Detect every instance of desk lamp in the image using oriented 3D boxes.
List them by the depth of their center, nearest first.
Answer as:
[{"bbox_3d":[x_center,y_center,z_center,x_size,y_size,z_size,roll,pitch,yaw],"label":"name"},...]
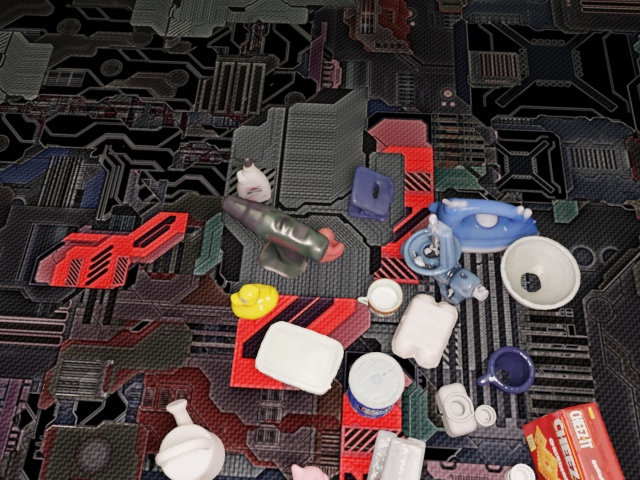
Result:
[{"bbox_3d":[0.129,0.434,1.004,0.118,0.213,0.203,13,66,7],"label":"desk lamp"}]

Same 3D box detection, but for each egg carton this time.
[{"bbox_3d":[0.218,0.188,1.196,0.107,0.069,0.150,23,68,11],"label":"egg carton"}]

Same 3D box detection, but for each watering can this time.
[{"bbox_3d":[-0.244,0.383,1.044,0.101,0.194,0.172,-37,70,-15],"label":"watering can"}]

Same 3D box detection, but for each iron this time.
[{"bbox_3d":[0.374,-0.049,1.263,0.258,0.141,0.118,3,65,2],"label":"iron"}]

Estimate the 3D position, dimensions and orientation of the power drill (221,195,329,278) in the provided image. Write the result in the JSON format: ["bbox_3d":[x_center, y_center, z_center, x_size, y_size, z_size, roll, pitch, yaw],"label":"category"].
[{"bbox_3d":[-0.091,-0.001,1.210,0.229,0.208,0.076,20,67,10],"label":"power drill"}]

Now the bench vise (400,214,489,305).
[{"bbox_3d":[0.269,0.031,1.185,0.207,0.220,0.121,24,68,12],"label":"bench vise"}]

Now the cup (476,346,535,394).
[{"bbox_3d":[0.359,0.272,1.141,0.118,0.095,0.091,-20,66,-8],"label":"cup"}]

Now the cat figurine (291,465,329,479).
[{"bbox_3d":[-0.009,0.470,1.043,0.067,0.118,0.127,-17,66,-7],"label":"cat figurine"}]

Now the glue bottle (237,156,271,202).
[{"bbox_3d":[-0.155,-0.138,1.293,0.078,0.173,0.037,-18,66,-7],"label":"glue bottle"}]

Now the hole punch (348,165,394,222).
[{"bbox_3d":[0.120,-0.109,1.321,0.101,0.091,0.109,8,66,5],"label":"hole punch"}]

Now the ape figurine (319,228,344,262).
[{"bbox_3d":[0.012,0.005,1.270,0.076,0.092,0.077,-36,70,-14],"label":"ape figurine"}]

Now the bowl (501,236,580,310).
[{"bbox_3d":[0.466,0.081,1.239,0.167,0.075,0.167,0,65,1],"label":"bowl"}]

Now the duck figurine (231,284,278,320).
[{"bbox_3d":[-0.142,0.121,1.222,0.104,0.086,0.077,-16,66,-6],"label":"duck figurine"}]
